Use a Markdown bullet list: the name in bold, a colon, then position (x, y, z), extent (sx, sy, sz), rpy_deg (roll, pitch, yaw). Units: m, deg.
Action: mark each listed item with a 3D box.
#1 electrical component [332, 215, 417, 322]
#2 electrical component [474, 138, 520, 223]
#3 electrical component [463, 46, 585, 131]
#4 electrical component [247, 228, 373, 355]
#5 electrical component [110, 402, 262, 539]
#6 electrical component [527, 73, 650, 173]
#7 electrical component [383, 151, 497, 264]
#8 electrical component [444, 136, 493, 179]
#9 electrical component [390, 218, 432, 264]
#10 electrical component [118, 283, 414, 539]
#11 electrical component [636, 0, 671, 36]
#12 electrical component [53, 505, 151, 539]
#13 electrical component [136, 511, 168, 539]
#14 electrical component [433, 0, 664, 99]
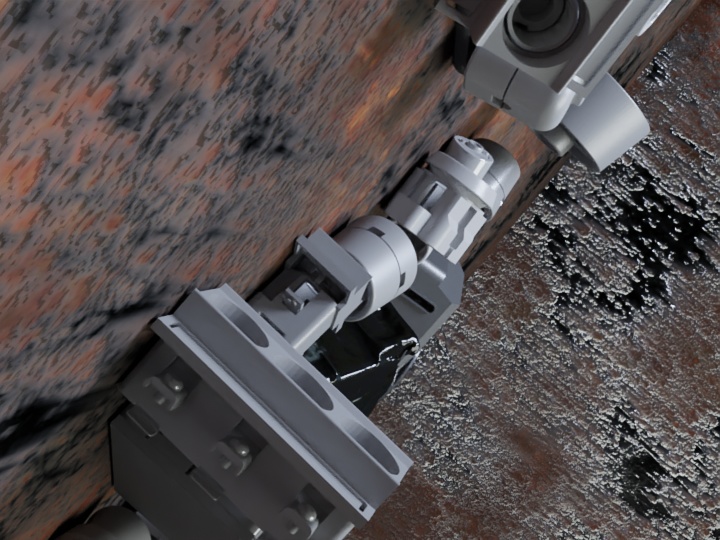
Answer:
- **electrical component**: position (0.000, 0.000, 0.664), extent (0.047, 0.055, 0.055), rpy_deg (-36, 165, -48)
- **electrical component**: position (0.098, -0.075, 0.881), extent (0.047, 0.055, 0.055), rpy_deg (-51, 174, -21)
- **electrical component**: position (0.103, -0.124, 0.559), extent (0.095, 0.059, 0.053), rpy_deg (-60, 173, -2)
- **electrical component**: position (-0.032, 0.018, 0.610), extent (0.064, 0.042, 0.081), rpy_deg (-43, 171, -18)
- **electrical component**: position (-0.081, 0.110, 0.587), extent (0.061, 0.089, 0.150), rpy_deg (-47, 172, -25)
- **electrical component**: position (0.162, -0.122, 0.828), extent (0.060, 0.108, 0.108), rpy_deg (-45, 173, 5)
- **electrical component**: position (0.058, -0.045, 0.751), extent (0.057, 0.058, 0.078), rpy_deg (-54, 146, 3)
- **electrical component**: position (0.069, -0.066, 0.800), extent (0.065, 0.044, 0.044), rpy_deg (-58, 170, 22)
- **electrical component**: position (0.041, -0.028, 0.827), extent (0.040, 0.040, 0.046), rpy_deg (-53, 178, 26)
- **electrical component**: position (-0.044, 0.071, 0.486), extent (0.063, 0.121, 0.079), rpy_deg (-48, 174, 9)
- **electrical component**: position (0.187, -0.201, 0.738), extent (0.095, 0.059, 0.054), rpy_deg (-53, 172, 24)
- **electrical component**: position (-0.153, 0.166, 0.622), extent (0.045, 0.045, 0.055), rpy_deg (-52, 172, 14)
- **electrical component**: position (-0.129, 0.199, 0.751), extent (0.150, 0.062, 0.089), rpy_deg (-58, 158, -2)
- **electrical component**: position (0.095, -0.142, 0.436), extent (0.121, 0.079, 0.063), rpy_deg (-54, -159, 28)
